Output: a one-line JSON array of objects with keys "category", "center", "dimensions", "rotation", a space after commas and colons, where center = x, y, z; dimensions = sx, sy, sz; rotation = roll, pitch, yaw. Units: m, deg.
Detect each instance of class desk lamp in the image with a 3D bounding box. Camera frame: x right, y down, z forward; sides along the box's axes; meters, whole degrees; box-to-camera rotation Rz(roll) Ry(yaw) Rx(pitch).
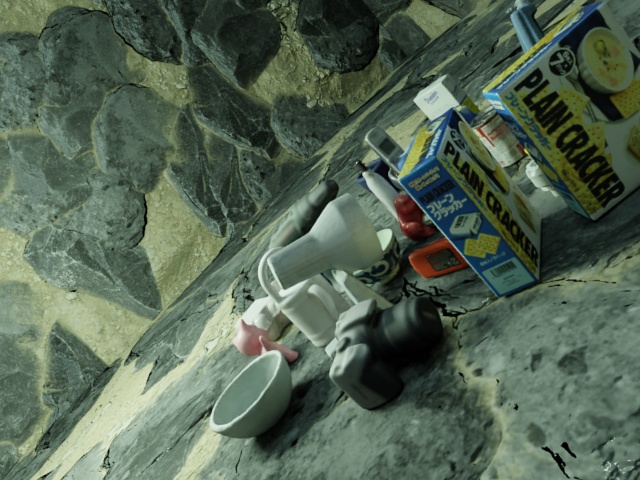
[{"category": "desk lamp", "center": [0.033, 0.063, 0.911], "dimensions": [0.203, 0.214, 0.117], "rotation": [-44, 14, -5]}]

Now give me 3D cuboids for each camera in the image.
[{"category": "camera", "center": [0.089, 0.134, 0.783], "dimensions": [0.136, 0.101, 0.143], "rotation": [-33, 17, 35]}]

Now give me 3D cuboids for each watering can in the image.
[{"category": "watering can", "center": [-0.040, 0.098, 1.051], "dimensions": [0.172, 0.194, 0.101], "rotation": [-30, 19, 42]}]

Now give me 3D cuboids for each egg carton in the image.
[{"category": "egg carton", "center": [-0.129, 0.185, 1.307], "dimensions": [0.107, 0.069, 0.150], "rotation": [-51, 16, -30]}]

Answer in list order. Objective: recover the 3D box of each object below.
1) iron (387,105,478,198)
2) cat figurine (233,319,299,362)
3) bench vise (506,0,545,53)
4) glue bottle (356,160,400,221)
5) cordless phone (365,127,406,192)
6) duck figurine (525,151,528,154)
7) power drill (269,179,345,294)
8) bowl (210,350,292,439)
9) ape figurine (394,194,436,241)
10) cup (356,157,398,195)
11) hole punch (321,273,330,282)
[{"category": "iron", "center": [0.264, -0.190, 1.174], "dimensions": [0.258, 0.141, 0.118], "rotation": [-43, 14, 0]}, {"category": "cat figurine", "center": [-0.118, 0.204, 1.117], "dimensions": [0.067, 0.118, 0.127], "rotation": [-49, 15, -21]}, {"category": "bench vise", "center": [0.404, -0.321, 1.006], "dimensions": [0.121, 0.220, 0.207], "rotation": [-32, 18, 37]}, {"category": "glue bottle", "center": [0.134, -0.104, 1.214], "dimensions": [0.037, 0.173, 0.078], "rotation": [-43, 14, -1]}, {"category": "cordless phone", "center": [0.199, -0.205, 1.310], "dimensions": [0.148, 0.185, 0.094], "rotation": [-50, 15, -24]}, {"category": "duck figurine", "center": [0.366, -0.149, 0.880], "dimensions": [0.104, 0.086, 0.077], "rotation": [-36, 16, 27]}, {"category": "power drill", "center": [0.011, 0.004, 1.162], "dimensions": [0.229, 0.208, 0.076], "rotation": [-33, 17, 36]}, {"category": "bowl", "center": [-0.101, 0.271, 0.958], "dimensions": [0.167, 0.075, 0.167], "rotation": [-40, 14, 13]}, {"category": "ape figurine", "center": [0.176, -0.048, 1.100], "dimensions": [0.078, 0.092, 0.076], "rotation": [-50, 15, -25]}, {"category": "cup", "center": [0.162, -0.157, 1.459], "dimensions": [0.118, 0.095, 0.091], "rotation": [-48, 15, -19]}, {"category": "hole punch", "center": [-0.037, 0.087, 1.297], "dimensions": [0.101, 0.091, 0.109], "rotation": [-33, 17, 35]}]
